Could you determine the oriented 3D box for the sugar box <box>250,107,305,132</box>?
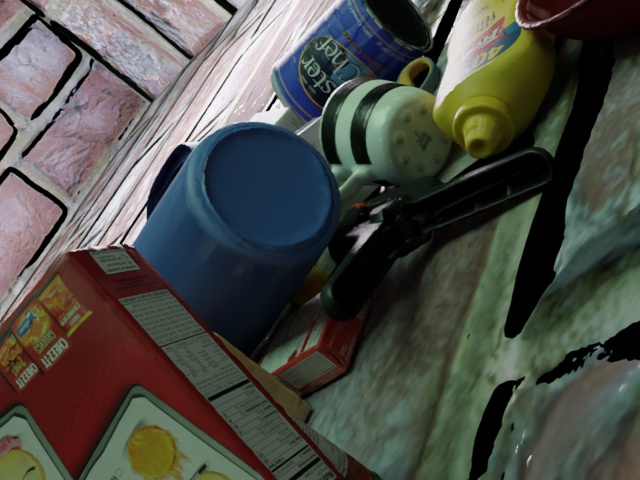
[{"bbox_3d":[-0.089,-0.054,1.052,0.176,0.048,0.093,-47,20,-16],"label":"sugar box"}]

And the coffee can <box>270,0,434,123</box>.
[{"bbox_3d":[0.032,-0.187,1.091,0.141,0.102,0.102,-41,19,32],"label":"coffee can"}]

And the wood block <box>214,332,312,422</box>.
[{"bbox_3d":[-0.101,0.174,0.682,0.091,0.090,0.206,-29,27,54],"label":"wood block"}]

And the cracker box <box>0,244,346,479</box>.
[{"bbox_3d":[-0.080,0.132,0.487,0.164,0.214,0.072,-47,-11,17],"label":"cracker box"}]

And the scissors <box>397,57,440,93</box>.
[{"bbox_3d":[0.064,-0.099,0.947,0.096,0.016,0.201,-26,28,32],"label":"scissors"}]

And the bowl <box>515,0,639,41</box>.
[{"bbox_3d":[0.203,-0.183,0.688,0.162,0.055,0.162,-46,16,17],"label":"bowl"}]

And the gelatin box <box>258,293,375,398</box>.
[{"bbox_3d":[-0.006,0.074,0.750,0.089,0.030,0.073,-37,20,41],"label":"gelatin box"}]

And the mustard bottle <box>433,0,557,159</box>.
[{"bbox_3d":[0.125,-0.118,0.759,0.096,0.058,0.191,-34,23,36],"label":"mustard bottle"}]

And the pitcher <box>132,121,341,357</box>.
[{"bbox_3d":[-0.079,0.007,0.788,0.144,0.149,0.243,-56,3,-34],"label":"pitcher"}]

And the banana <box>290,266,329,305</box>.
[{"bbox_3d":[-0.018,0.012,0.906,0.070,0.037,0.197,-46,16,20],"label":"banana"}]

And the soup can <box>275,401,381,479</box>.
[{"bbox_3d":[-0.026,0.124,0.560,0.069,0.102,0.068,-46,17,18],"label":"soup can"}]

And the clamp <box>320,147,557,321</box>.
[{"bbox_3d":[0.063,-0.015,0.713,0.164,0.036,0.210,-32,9,0],"label":"clamp"}]
